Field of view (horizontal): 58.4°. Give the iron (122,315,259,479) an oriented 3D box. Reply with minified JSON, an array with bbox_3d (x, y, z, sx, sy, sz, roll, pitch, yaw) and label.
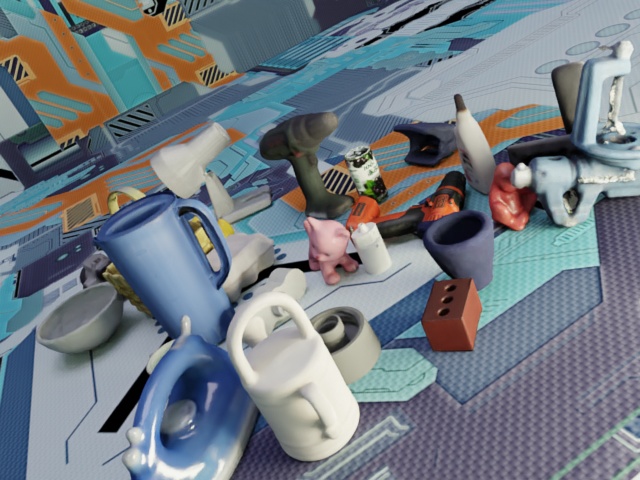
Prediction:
[{"bbox_3d":[-0.167,0.214,0.667,0.118,0.142,0.258,-14,29,21],"label":"iron"}]

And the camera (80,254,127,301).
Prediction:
[{"bbox_3d":[-0.445,0.066,1.209,0.136,0.101,0.143,8,42,47],"label":"camera"}]

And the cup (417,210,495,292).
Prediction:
[{"bbox_3d":[0.184,0.019,0.768,0.092,0.095,0.117,-39,30,-24],"label":"cup"}]

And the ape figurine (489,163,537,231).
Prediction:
[{"bbox_3d":[0.280,-0.071,0.849,0.078,0.092,0.076,-26,27,-1],"label":"ape figurine"}]

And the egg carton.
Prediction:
[{"bbox_3d":[-0.154,0.045,1.034,0.107,0.069,0.150,2,38,42],"label":"egg carton"}]

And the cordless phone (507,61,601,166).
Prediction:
[{"bbox_3d":[0.354,-0.175,0.869,0.147,0.185,0.094,-7,32,31],"label":"cordless phone"}]

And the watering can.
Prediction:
[{"bbox_3d":[-0.042,0.141,0.634,0.172,0.194,0.101,2,38,42],"label":"watering can"}]

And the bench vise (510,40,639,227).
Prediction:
[{"bbox_3d":[0.357,-0.131,0.750,0.207,0.220,0.121,-27,27,-3],"label":"bench vise"}]

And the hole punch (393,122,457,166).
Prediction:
[{"bbox_3d":[0.216,-0.212,1.154,0.101,0.091,0.108,-37,29,-21],"label":"hole punch"}]

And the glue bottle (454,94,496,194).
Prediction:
[{"bbox_3d":[0.249,-0.162,0.948,0.037,0.173,0.078,-28,27,-4],"label":"glue bottle"}]

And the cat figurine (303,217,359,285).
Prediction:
[{"bbox_3d":[0.008,0.003,0.919,0.067,0.118,0.127,-32,28,-13],"label":"cat figurine"}]

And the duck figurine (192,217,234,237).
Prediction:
[{"bbox_3d":[-0.231,-0.018,1.194,0.077,0.086,0.105,-5,33,34],"label":"duck figurine"}]

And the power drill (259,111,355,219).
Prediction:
[{"bbox_3d":[-0.016,-0.146,1.103,0.228,0.209,0.076,7,42,47],"label":"power drill"}]

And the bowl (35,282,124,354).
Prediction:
[{"bbox_3d":[-0.431,0.156,1.065,0.167,0.075,0.167,-20,28,11],"label":"bowl"}]

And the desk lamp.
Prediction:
[{"bbox_3d":[-0.243,-0.144,1.285,0.203,0.214,0.117,-24,27,3],"label":"desk lamp"}]
